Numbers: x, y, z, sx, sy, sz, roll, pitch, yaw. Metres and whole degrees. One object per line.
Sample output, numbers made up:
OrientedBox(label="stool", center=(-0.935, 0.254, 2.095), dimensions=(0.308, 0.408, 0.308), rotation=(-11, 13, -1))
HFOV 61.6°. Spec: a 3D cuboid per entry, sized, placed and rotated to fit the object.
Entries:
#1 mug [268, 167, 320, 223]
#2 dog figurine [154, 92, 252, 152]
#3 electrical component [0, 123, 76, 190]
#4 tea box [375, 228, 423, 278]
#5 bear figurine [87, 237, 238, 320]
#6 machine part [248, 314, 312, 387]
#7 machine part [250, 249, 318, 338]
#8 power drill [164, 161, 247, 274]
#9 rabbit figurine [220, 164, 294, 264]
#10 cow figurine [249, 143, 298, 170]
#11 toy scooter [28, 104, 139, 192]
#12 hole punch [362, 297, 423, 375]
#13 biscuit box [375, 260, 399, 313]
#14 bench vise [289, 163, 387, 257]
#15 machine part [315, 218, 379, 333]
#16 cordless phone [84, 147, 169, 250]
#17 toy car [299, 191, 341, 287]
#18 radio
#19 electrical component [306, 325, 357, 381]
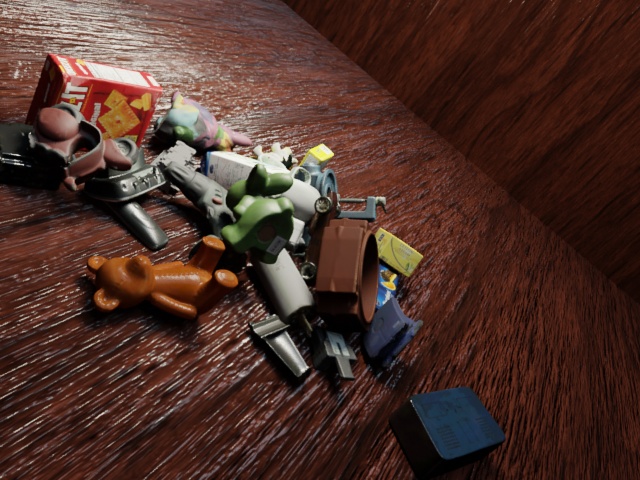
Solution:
OrientedBox(label="mug", center=(-0.054, -0.101, 1.122), dimensions=(0.081, 0.109, 0.107), rotation=(15, -6, 36))
OrientedBox(label="dog figurine", center=(-0.271, -0.248, 1.275), dimensions=(0.219, 0.108, 0.192), rotation=(28, 14, -25))
OrientedBox(label="electrical component", center=(-0.498, -0.146, 0.930), dimensions=(0.134, 0.058, 0.115), rotation=(2, 46, -47))
OrientedBox(label="tea box", center=(0.188, 0.030, 1.376), dimensions=(0.098, 0.068, 0.170), rotation=(33, 3, -10))
OrientedBox(label="bear figurine", center=(-0.252, 0.055, 0.848), dimensions=(0.195, 0.132, 0.120), rotation=(20, 31, -40))
OrientedBox(label="machine part", center=(-0.065, 0.191, 0.949), dimensions=(0.084, 0.039, 0.139), rotation=(-5, 49, -51))
OrientedBox(label="machine part", center=(-0.071, 0.086, 1.053), dimensions=(0.079, 0.079, 0.243), rotation=(6, 43, -44))
OrientedBox(label="power drill", center=(-0.215, -0.038, 1.057), dimensions=(0.232, 0.086, 0.207), rotation=(34, 22, -33))
OrientedBox(label="rabbit figurine", center=(-0.126, -0.065, 0.999), dimensions=(0.121, 0.159, 0.170), rotation=(16, 23, -41))
OrientedBox(label="cow figurine", center=(-0.113, -0.204, 1.439), dimensions=(0.098, 0.068, 0.167), rotation=(51, 34, 11))
OrientedBox(label="toy scooter", center=(-0.410, -0.146, 0.892), dimensions=(0.184, 0.075, 0.135), rotation=(27, 53, 2))
OrientedBox(label="hole punch", center=(0.143, 0.189, 1.099), dimensions=(0.092, 0.142, 0.116), rotation=(43, 15, 6))
OrientedBox(label="biscuit box", center=(0.136, 0.127, 1.247), dimensions=(0.063, 0.059, 0.203), rotation=(35, 29, -5))
OrientedBox(label="bench vise", center=(0.027, -0.063, 1.208), dimensions=(0.241, 0.223, 0.128), rotation=(1, -9, 17))
OrientedBox(label="machine part", center=(0.061, 0.073, 1.069), dimensions=(0.200, 0.087, 0.201), rotation=(58, 35, -61))
OrientedBox(label="cordless phone", center=(-0.332, -0.073, 1.012), dimensions=(0.184, 0.089, 0.146), rotation=(49, 27, -3))
OrientedBox(label="toy car", center=(-0.002, -0.003, 1.109), dimensions=(0.053, 0.202, 0.089), rotation=(12, 1, 19))
OrientedBox(label="radio", center=(0.243, 0.358, 1.023), dimensions=(0.229, 0.073, 0.131), rotation=(9, 39, -45))
OrientedBox(label="electrical component", center=(0.028, 0.219, 1.003), dimensions=(0.075, 0.047, 0.119), rotation=(14, 37, -36))
